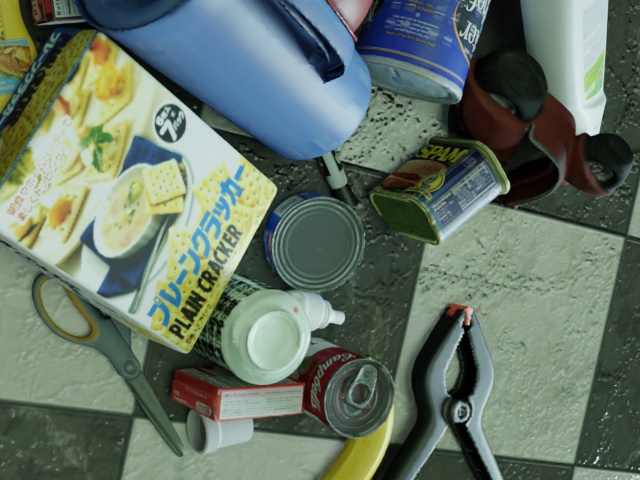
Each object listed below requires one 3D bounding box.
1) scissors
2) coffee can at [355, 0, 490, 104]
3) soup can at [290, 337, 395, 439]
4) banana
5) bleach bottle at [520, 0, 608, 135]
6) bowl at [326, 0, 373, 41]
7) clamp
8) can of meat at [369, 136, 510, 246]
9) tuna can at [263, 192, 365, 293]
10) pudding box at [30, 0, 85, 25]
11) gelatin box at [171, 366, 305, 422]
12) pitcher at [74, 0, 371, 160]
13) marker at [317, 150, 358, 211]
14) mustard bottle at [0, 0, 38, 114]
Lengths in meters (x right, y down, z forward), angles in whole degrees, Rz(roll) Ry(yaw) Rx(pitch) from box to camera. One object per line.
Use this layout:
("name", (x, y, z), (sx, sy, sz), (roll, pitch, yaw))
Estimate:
("scissors", (-0.151, 0.085, 0.886), (0.096, 0.016, 0.201), (-49, 115, -14))
("coffee can", (0.093, -0.201, 0.927), (0.102, 0.103, 0.140), (19, 87, -28))
("soup can", (0.010, 0.125, 0.926), (0.068, 0.102, 0.068), (-4, 99, -27))
("banana", (0.018, 0.206, 0.981), (0.069, 0.037, 0.198), (31, 81, -14))
("bleach bottle", (0.229, -0.172, 0.992), (0.102, 0.068, 0.251), (-45, 138, -37))
("bowl", (-0.003, -0.234, 0.834), (0.055, 0.162, 0.162), (-39, 114, 6))
("clamp", (0.117, 0.168, 1.023), (0.164, 0.036, 0.210), (-4, 97, -34))
("can of meat", (0.104, -0.044, 0.955), (0.084, 0.102, 0.057), (-39, 114, -16))
("tuna can", (-0.006, 0.001, 0.933), (0.086, 0.034, 0.086), (-5, 104, -18))
("pudding box", (-0.169, -0.213, 0.812), (0.113, 0.039, 0.090), (-14, 105, -38))
("gelatin box", (-0.069, 0.128, 0.895), (0.089, 0.073, 0.030), (0, 97, -37))
("pitcher", (-0.051, -0.153, 0.794), (0.145, 0.149, 0.242), (-32, 146, 16))
("marker", (0.005, -0.077, 0.944), (0.020, 0.020, 0.121), (-31, 110, -21))
("mustard bottle", (-0.256, -0.139, 0.777), (0.096, 0.058, 0.191), (-12, 102, -27))
